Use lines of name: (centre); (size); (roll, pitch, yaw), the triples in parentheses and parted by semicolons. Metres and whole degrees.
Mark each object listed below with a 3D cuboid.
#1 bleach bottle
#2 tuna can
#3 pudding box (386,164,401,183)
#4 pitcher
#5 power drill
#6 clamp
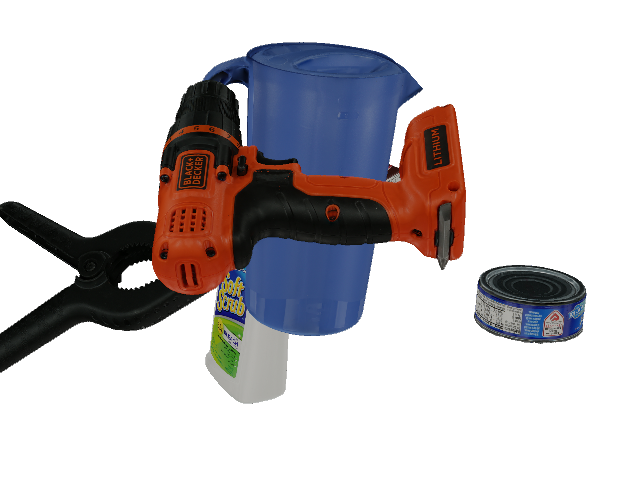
bleach bottle: (-0.069, 0.037, 1.091); (0.068, 0.251, 0.103); (-9, 29, -28)
tuna can: (0.166, 0.049, 0.843); (0.086, 0.034, 0.086); (2, 19, -1)
pudding box: (0.036, -0.072, 1.363); (0.090, 0.039, 0.113); (25, 42, 37)
pitcher: (-0.016, -0.045, 0.925); (0.149, 0.243, 0.144); (20, 25, 32)
power drill: (-0.007, -0.043, 0.664); (0.187, 0.057, 0.184); (-3, 44, 3)
clamp: (-0.180, 0.022, 0.845); (0.210, 0.164, 0.036); (-11, -35, 7)
